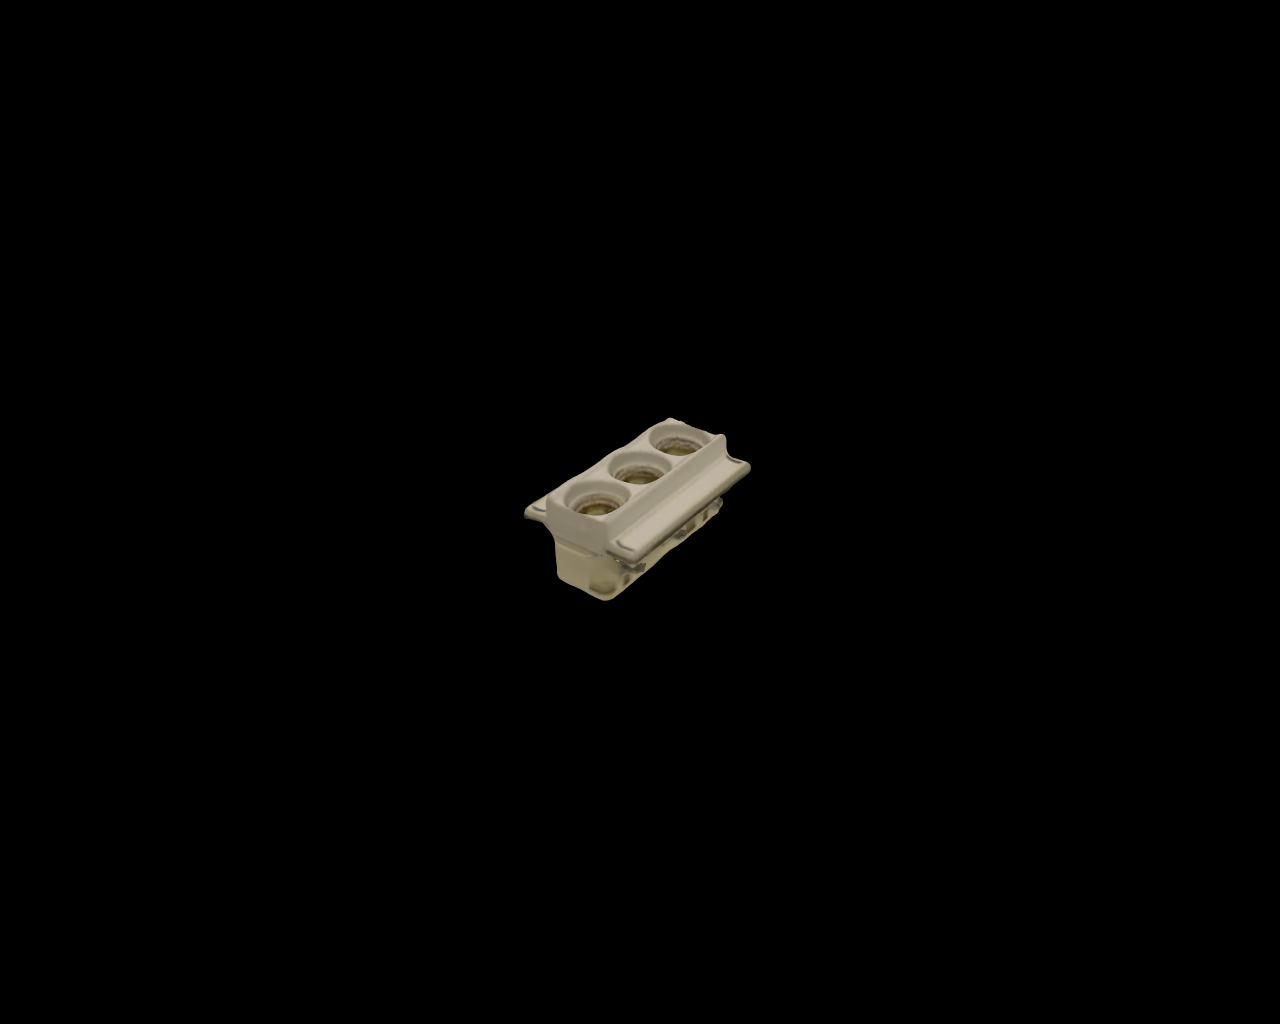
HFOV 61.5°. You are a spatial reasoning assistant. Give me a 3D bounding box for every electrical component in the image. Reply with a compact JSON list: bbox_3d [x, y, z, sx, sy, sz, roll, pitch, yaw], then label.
[{"bbox_3d":[0.001,-0.003,0.650,0.079,0.063,0.121,22,40,30],"label":"electrical component"}]
